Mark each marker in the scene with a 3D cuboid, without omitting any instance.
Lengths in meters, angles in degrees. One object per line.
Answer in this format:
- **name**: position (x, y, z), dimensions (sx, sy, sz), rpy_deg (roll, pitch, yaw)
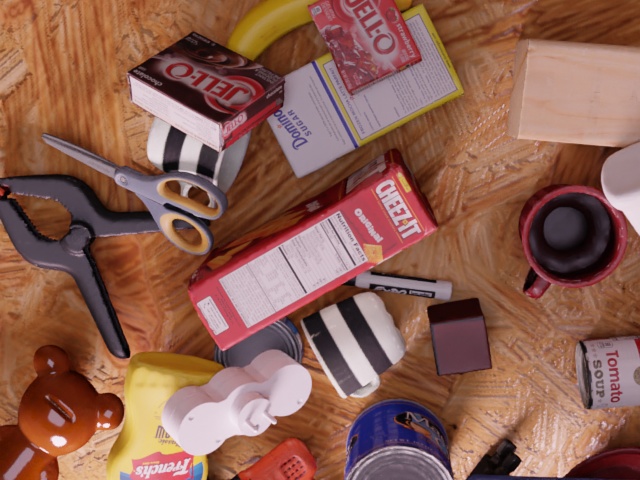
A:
- **marker**: position (0.067, 0.042, 1.035), dimensions (0.121, 0.020, 0.020), rpy_deg (8, 99, 2)

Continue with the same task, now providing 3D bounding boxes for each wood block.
- **wood block**: position (0.280, -0.128, 0.961), dimensions (0.206, 0.091, 0.090), rpy_deg (5, 99, 3)

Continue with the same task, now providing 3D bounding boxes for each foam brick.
- **foam brick**: position (0.131, 0.091, 1.010), dimensions (0.053, 0.078, 0.051), rpy_deg (-9, 99, 6)

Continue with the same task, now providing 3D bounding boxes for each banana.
- **banana**: position (-0.013, -0.205, 0.996), dimensions (0.198, 0.037, 0.069), rpy_deg (-27, 107, 7)

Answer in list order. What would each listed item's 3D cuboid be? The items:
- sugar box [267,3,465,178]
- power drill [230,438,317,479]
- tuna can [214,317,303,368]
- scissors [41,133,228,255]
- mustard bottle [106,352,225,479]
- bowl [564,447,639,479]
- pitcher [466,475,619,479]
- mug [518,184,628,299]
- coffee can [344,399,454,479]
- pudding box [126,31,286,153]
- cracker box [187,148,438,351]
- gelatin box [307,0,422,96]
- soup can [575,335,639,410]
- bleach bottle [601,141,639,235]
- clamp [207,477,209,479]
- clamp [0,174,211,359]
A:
- **sugar box**: position (0.037, -0.137, 0.997), dimensions (0.176, 0.048, 0.093), rpy_deg (-26, 93, 10)
- **power drill**: position (-0.044, 0.316, 1.046), dimensions (0.184, 0.057, 0.187), rpy_deg (-37, 98, -8)
- **tuna can**: position (-0.059, 0.111, 1.046), dimensions (0.086, 0.033, 0.086), rpy_deg (1, 98, 3)
- **scissors**: position (-0.174, -0.041, 1.006), dimensions (0.202, 0.016, 0.096), rpy_deg (14, 129, 24)
- **mustard bottle**: position (-0.152, 0.206, 1.017), dimensions (0.096, 0.058, 0.192), rpy_deg (10, 102, -22)
- **bowl**: position (0.295, 0.270, 1.037), dimensions (0.162, 0.055, 0.162), rpy_deg (1, 98, 3)
- **pitcher**: position (0.245, 0.281, 0.953), dimensions (0.243, 0.145, 0.149), rpy_deg (4, 88, 5)
- **mug**: position (0.223, 0.002, 0.988), dimensions (0.093, 0.081, 0.117), rpy_deg (27, 99, -1)
- **coffee can**: position (0.074, 0.218, 1.000), dimensions (0.103, 0.140, 0.103), rpy_deg (1, 99, 3)
- **pudding box**: position (-0.101, -0.134, 0.952), dimensions (0.114, 0.089, 0.039), rpy_deg (28, 138, 24)
- **cracker box**: position (-0.006, 0.001, 0.961), dimensions (0.214, 0.164, 0.072), rpy_deg (-30, 98, 7)
- **gelatin box**: position (0.040, -0.185, 0.954), dimensions (0.073, 0.030, 0.089), rpy_deg (-25, 88, 8)
- **soup can**: position (0.299, 0.123, 1.009), dimensions (0.102, 0.068, 0.068), rpy_deg (-5, 98, 5)
- **bleach bottle**: position (0.350, 0.011, 0.954), dimensions (0.103, 0.068, 0.250), rpy_deg (-23, 127, 26)
- **clamp**: position (-0.159, 0.297, 1.077), dimensions (0.120, 0.039, 0.171), rpy_deg (6, 93, -7)
- **clamp**: position (-0.222, -0.008, 1.037), dimensions (0.210, 0.036, 0.164), rpy_deg (38, 92, -2)
